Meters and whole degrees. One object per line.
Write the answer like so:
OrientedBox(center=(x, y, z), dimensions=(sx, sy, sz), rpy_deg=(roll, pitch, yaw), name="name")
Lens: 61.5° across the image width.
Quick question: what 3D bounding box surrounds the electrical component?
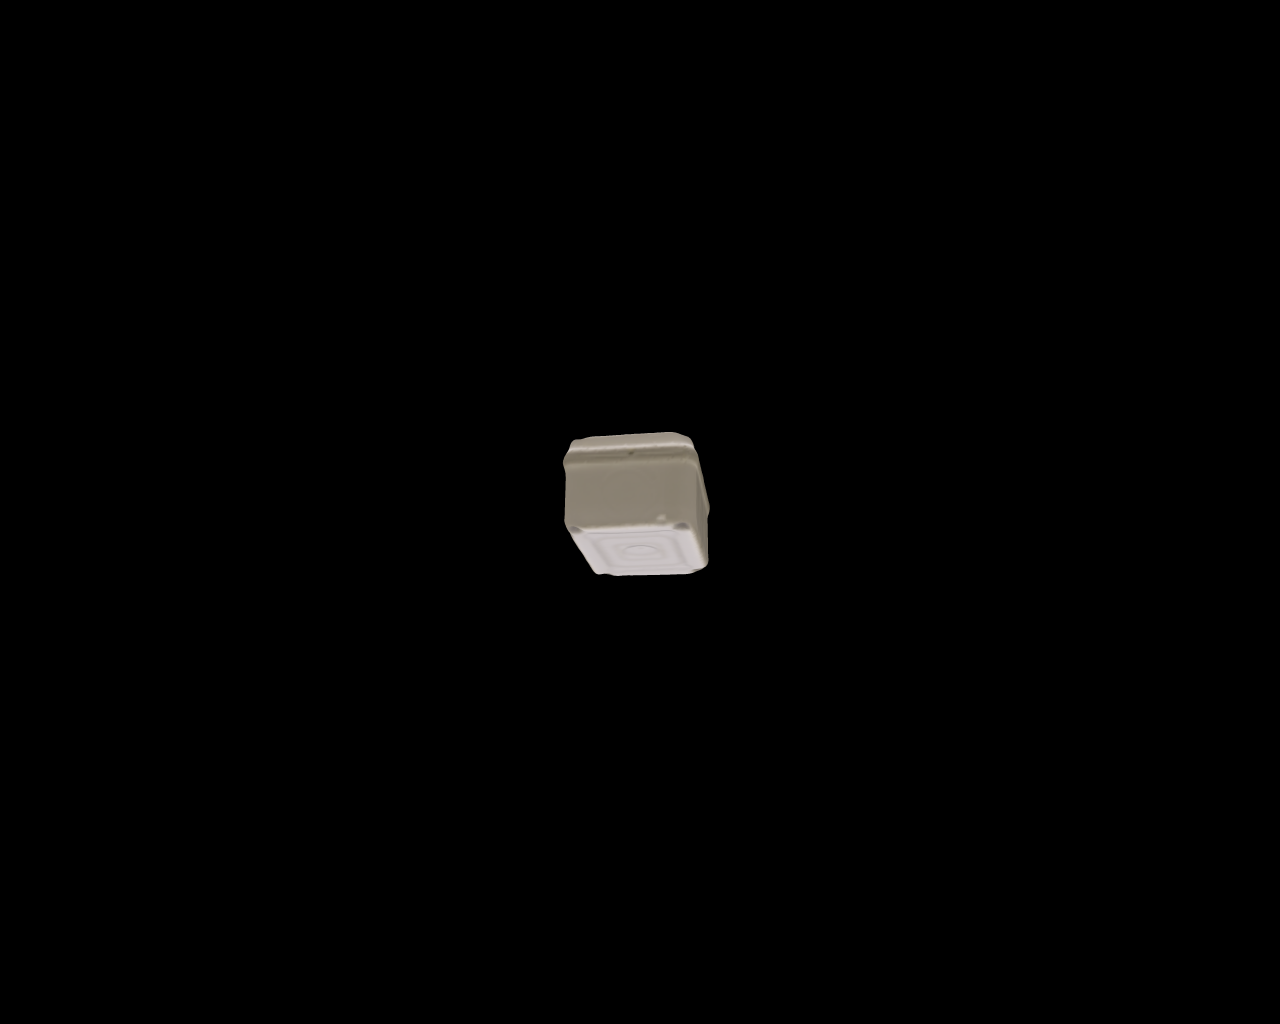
OrientedBox(center=(0.001, -0.003, 0.650), dimensions=(0.078, 0.057, 0.113), rpy_deg=(-2, -18, 7), name="electrical component")
